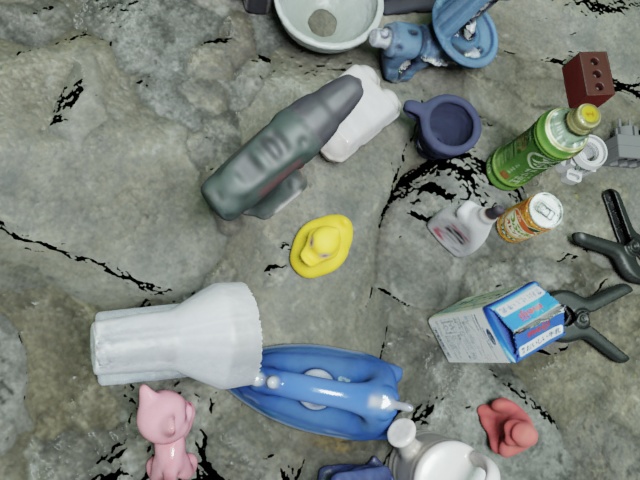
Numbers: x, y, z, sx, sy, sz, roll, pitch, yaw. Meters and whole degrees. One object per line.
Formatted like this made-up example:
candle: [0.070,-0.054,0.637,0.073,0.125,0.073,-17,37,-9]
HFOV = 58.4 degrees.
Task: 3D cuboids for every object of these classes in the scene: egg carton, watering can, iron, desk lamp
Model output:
egg carton: [0.042,-0.189,0.847,0.150,0.069,0.107,-42,88,-15]
watering can: [0.151,0.295,0.706,0.173,0.194,0.101,24,76,-5]
iron: [-0.012,0.189,0.725,0.258,0.141,0.119,11,77,-8]
desk lamp: [-0.175,0.121,0.672,0.203,0.213,0.118,-5,80,-11]

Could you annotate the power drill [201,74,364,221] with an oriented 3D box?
power drill: [-0.051,-0.103,0.742,0.230,0.208,0.075,-42,88,-15]

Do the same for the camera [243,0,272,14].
camera: [-0.133,-0.426,0.847,0.137,0.100,0.143,0,79,-10]

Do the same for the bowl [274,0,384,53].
bowl: [0.008,-0.349,0.870,0.167,0.074,0.167,2,79,-10]

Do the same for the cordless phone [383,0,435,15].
cordless phone: [0.158,-0.429,0.856,0.148,0.185,0.094,-15,82,-12]

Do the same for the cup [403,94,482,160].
cup: [0.167,-0.162,0.851,0.118,0.095,0.092,24,76,-5]

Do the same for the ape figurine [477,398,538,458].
ape figurine: [0.265,0.261,0.787,0.076,0.092,0.078,22,76,-5]

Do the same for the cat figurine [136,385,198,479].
cat figurine: [-0.186,0.237,0.696,0.067,0.117,0.128,-5,80,-11]

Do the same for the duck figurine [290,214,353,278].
duck figurine: [0.007,0.003,0.794,0.077,0.086,0.105,45,75,1]

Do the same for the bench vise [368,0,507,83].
bench vise: [0.185,-0.297,0.817,0.208,0.219,0.121,-26,84,-14]

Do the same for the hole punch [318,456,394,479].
hole punch: [0.052,0.342,0.732,0.101,0.091,0.109,0,79,-10]

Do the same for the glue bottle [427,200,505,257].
glue bottle: [0.208,-0.023,0.791,0.078,0.173,0.037,42,75,0]
